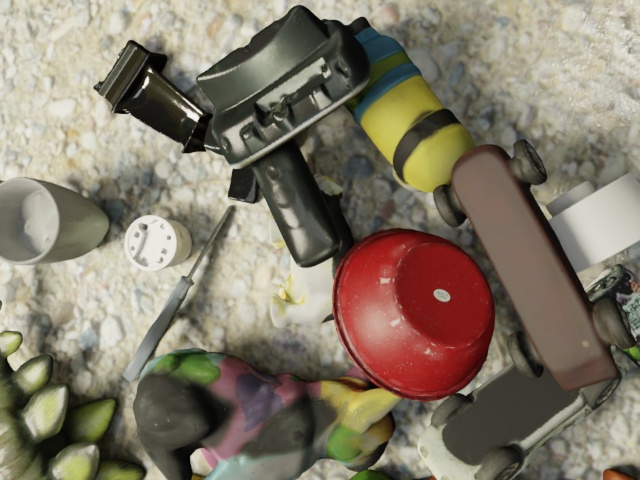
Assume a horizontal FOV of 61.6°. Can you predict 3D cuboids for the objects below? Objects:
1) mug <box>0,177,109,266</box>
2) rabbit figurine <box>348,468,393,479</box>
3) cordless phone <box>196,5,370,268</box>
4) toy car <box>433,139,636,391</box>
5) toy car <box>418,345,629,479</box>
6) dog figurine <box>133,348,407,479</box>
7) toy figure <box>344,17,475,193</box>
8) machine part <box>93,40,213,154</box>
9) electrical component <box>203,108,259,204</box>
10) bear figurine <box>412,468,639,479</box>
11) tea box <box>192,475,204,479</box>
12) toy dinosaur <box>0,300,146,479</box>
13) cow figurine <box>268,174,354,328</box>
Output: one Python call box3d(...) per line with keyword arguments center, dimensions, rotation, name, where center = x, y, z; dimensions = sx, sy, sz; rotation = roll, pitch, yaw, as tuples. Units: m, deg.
box3d(center=(-0.275, -0.021, 0.541), dimensions=(0.110, 0.107, 0.080), rotation=(29, 93, 12), name="mug")
box3d(center=(0.076, 0.315, 0.473), dimensions=(0.170, 0.159, 0.121), rotation=(43, 86, -8), name="rabbit figurine")
box3d(center=(-0.007, -0.080, 0.450), dimensions=(0.147, 0.088, 0.184), rotation=(-28, 82, 19), name="cordless phone")
box3d(center=(0.167, 0.017, 0.427), dimensions=(0.089, 0.053, 0.202), rotation=(-32, 76, 29), name="toy car")
box3d(center=(0.176, 0.142, 0.464), dimensions=(0.202, 0.056, 0.074), rotation=(-30, 46, -15), name="toy car")
box3d(center=(-0.034, 0.151, 0.498), dimensions=(0.219, 0.108, 0.191), rotation=(-27, 104, 3), name="dog figurine")
box3d(center=(0.069, -0.123, 0.499), dimensions=(0.082, 0.089, 0.180), rotation=(-34, 86, 15), name="toy figure")
box3d(center=(-0.168, -0.146, 0.562), dimensions=(0.139, 0.039, 0.084), rotation=(41, 90, 9), name="machine part")
box3d(center=(-0.076, -0.099, 0.542), dimensions=(0.075, 0.047, 0.119), rotation=(14, 90, 9), name="electrical component")
box3d(center=(0.183, 0.237, 0.465), dimensions=(0.196, 0.120, 0.132), rotation=(26, 89, 14), name="bear figurine")
box3d(center=(-0.128, 0.333, 0.532), dimensions=(0.098, 0.068, 0.169), rotation=(13, 93, 10), name="tea box")
box3d(center=(-0.301, 0.229, 0.548), dimensions=(0.199, 0.105, 0.471), rotation=(-22, 95, 0), name="toy dinosaur")
box3d(center=(-0.001, -0.003, 0.518), dimensions=(0.098, 0.068, 0.167), rotation=(-1, 92, 3), name="cow figurine")
